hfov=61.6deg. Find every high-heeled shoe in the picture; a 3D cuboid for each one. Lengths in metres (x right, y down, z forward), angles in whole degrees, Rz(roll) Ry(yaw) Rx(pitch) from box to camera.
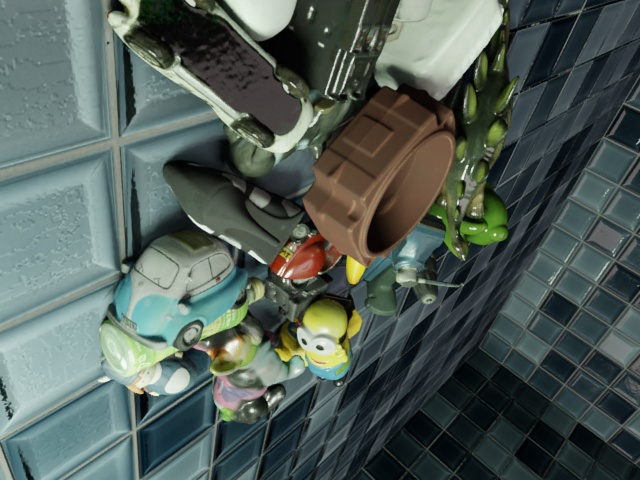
[{"bbox_3d":[-0.100,-0.041,0.652,0.086,0.145,0.249,-56,-178,3],"label":"high-heeled shoe"}]

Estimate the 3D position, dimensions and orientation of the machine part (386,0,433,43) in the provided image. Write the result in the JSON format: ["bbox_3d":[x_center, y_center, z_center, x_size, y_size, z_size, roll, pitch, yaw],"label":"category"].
[{"bbox_3d":[0.100,-0.329,0.573,0.079,0.079,0.243,-34,147,-33],"label":"machine part"}]

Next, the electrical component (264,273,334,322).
[{"bbox_3d":[-0.024,0.073,0.871,0.119,0.075,0.047,-27,145,-34],"label":"electrical component"}]

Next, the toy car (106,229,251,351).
[{"bbox_3d":[-0.148,0.042,0.596,0.161,0.109,0.102,-30,141,-46],"label":"toy car"}]

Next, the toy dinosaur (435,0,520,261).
[{"bbox_3d":[0.261,-0.199,0.863,0.198,0.105,0.471,63,37,-77],"label":"toy dinosaur"}]

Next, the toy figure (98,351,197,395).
[{"bbox_3d":[-0.218,0.168,0.698,0.154,0.058,0.064,40,49,-63],"label":"toy figure"}]

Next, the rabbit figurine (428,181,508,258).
[{"bbox_3d":[0.250,-0.037,0.996,0.170,0.159,0.121,8,128,-19],"label":"rabbit figurine"}]

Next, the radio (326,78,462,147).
[{"bbox_3d":[0.107,-0.162,0.794,0.229,0.073,0.131,-33,147,-33],"label":"radio"}]

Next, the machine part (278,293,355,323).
[{"bbox_3d":[0.001,0.111,0.950,0.139,0.039,0.084,17,106,-29],"label":"machine part"}]

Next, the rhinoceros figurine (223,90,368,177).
[{"bbox_3d":[-0.020,-0.131,0.615,0.190,0.073,0.112,-34,156,-26],"label":"rhinoceros figurine"}]

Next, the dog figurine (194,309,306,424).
[{"bbox_3d":[-0.133,0.195,0.817,0.191,0.109,0.219,-52,150,5],"label":"dog figurine"}]

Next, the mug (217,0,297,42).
[{"bbox_3d":[-0.049,-0.234,0.457,0.109,0.081,0.107,-49,166,-21],"label":"mug"}]

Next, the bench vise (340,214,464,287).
[{"bbox_3d":[0.124,0.008,0.928,0.129,0.224,0.240,6,147,-25],"label":"bench vise"}]

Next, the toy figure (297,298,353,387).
[{"bbox_3d":[0.012,0.167,0.871,0.180,0.082,0.089,74,17,-50],"label":"toy figure"}]

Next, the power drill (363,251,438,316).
[{"bbox_3d":[0.155,0.066,1.048,0.086,0.232,0.207,7,141,-11],"label":"power drill"}]

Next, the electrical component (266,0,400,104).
[{"bbox_3d":[0.008,-0.216,0.520,0.058,0.115,0.134,-29,145,-47],"label":"electrical component"}]

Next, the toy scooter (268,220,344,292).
[{"bbox_3d":[-0.002,-0.002,0.815,0.184,0.075,0.135,-19,140,-54],"label":"toy scooter"}]

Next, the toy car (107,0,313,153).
[{"bbox_3d":[-0.085,-0.150,0.466,0.201,0.056,0.073,35,88,-37],"label":"toy car"}]

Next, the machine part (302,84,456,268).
[{"bbox_3d":[0.084,-0.075,0.680,0.201,0.087,0.201,-49,157,-8],"label":"machine part"}]
